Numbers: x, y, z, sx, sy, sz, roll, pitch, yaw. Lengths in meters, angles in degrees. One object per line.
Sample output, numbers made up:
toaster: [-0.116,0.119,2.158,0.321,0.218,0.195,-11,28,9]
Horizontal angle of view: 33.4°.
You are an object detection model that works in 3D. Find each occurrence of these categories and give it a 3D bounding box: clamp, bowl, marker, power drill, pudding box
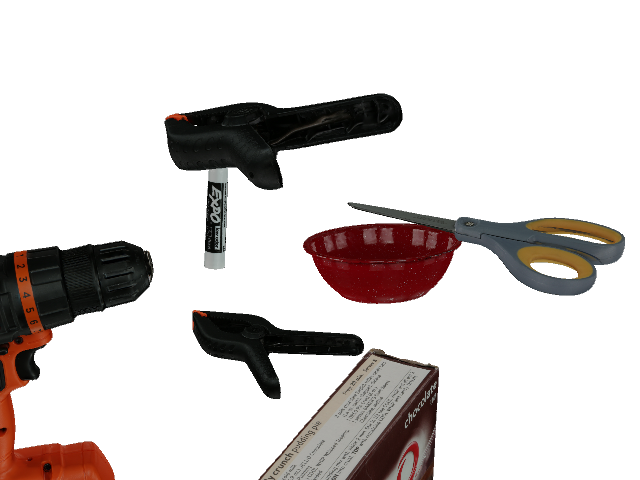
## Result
clamp: [-0.077,0.124,1.244,0.210,0.036,0.164,13,21,29]
bowl: [0.064,0.026,1.087,0.162,0.055,0.162,-3,13,1]
marker: [-0.092,-0.035,0.946,0.020,0.121,0.020,3,15,-1]
clamp: [-0.047,-0.062,0.672,0.172,0.039,0.120,0,17,38]
power drill: [-0.189,0.094,0.700,0.184,0.188,0.057,-11,26,-8]
pudding box: [0.012,0.114,0.456,0.039,0.090,0.113,15,35,23]

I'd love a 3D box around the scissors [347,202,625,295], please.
scissors: [0.110,0.003,0.749,0.202,0.016,0.096,5,30,12]
